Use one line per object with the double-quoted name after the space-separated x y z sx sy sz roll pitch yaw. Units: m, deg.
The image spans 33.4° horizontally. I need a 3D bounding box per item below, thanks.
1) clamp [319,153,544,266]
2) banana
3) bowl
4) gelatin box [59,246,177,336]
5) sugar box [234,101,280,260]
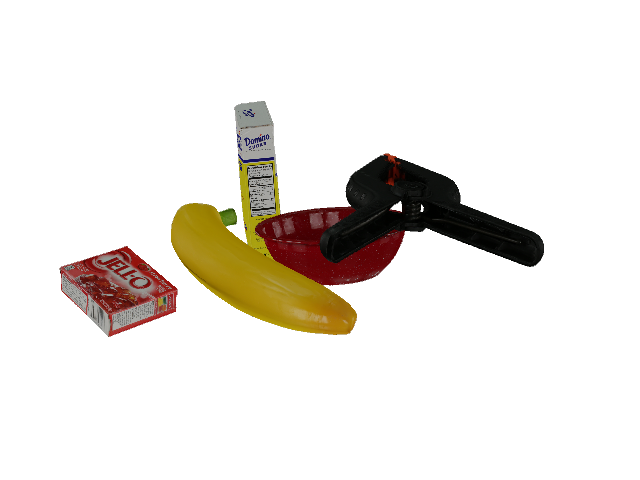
0.082 -0.025 0.851 0.164 0.036 0.210 5 21 -1 "clamp"
-0.050 0.011 0.677 0.069 0.037 0.198 -10 26 -24 "banana"
0.015 0.008 1.092 0.162 0.055 0.162 -4 13 1 "bowl"
-0.186 0.044 0.980 0.073 0.030 0.089 -19 40 -36 "gelatin box"
-0.075 -0.071 1.293 0.048 0.176 0.093 -9 25 -6 "sugar box"
